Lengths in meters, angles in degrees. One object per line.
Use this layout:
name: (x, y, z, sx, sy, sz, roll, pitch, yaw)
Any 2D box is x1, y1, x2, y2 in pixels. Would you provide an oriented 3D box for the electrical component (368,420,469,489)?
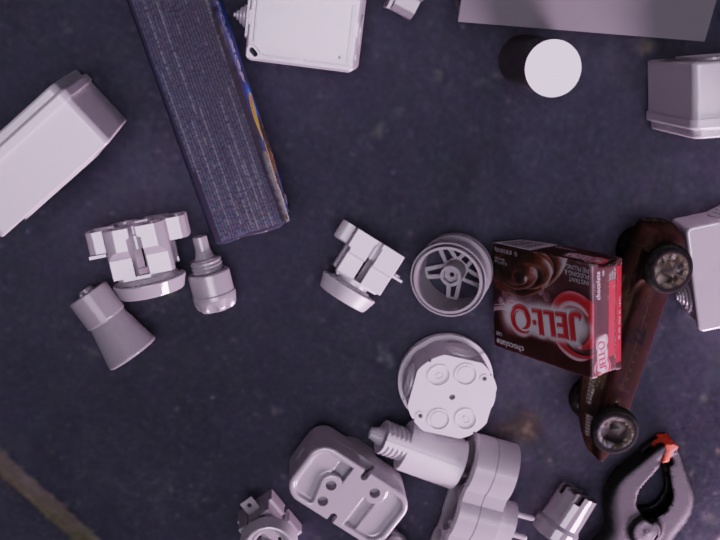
electrical component: (0.046, 0.150, 0.904, 0.081, 0.043, 0.043, 21, 102, -9)

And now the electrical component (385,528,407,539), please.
electrical component: (0.032, 0.257, 0.935, 0.035, 0.035, 0.061, -24, 106, 3)

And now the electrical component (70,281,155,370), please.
electrical component: (-0.201, 0.042, 0.863, 0.044, 0.044, 0.065, -34, 99, 5)

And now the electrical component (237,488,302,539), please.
electrical component: (-0.077, 0.222, 0.908, 0.048, 0.055, 0.066, -36, 103, 6)

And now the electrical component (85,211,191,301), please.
electrical component: (-0.169, -0.010, 0.843, 0.078, 0.058, 0.057, -11, 102, -1)

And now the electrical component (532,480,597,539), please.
electrical component: (0.178, 0.211, 0.930, 0.040, 0.040, 0.046, 31, 95, -10)

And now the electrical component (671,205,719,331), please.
electrical component: (0.306, -0.006, 0.877, 0.100, 0.048, 0.099, -12, 105, 0)

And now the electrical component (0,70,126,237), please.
electrical component: (-0.234, -0.088, 0.793, 0.109, 0.108, 0.056, -40, 106, 7)

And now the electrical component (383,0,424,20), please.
electrical component: (0.029, -0.234, 0.798, 0.057, 0.058, 0.078, 25, 101, -12)

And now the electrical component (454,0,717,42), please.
electrical component: (0.168, -0.235, 0.788, 0.186, 0.060, 0.105, 4, 123, -5)

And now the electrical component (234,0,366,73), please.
electrical component: (-0.046, -0.186, 0.807, 0.096, 0.061, 0.061, 8, 104, 2)

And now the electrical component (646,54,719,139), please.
electrical component: (0.285, -0.135, 0.813, 0.109, 0.108, 0.056, -5, 102, -2)

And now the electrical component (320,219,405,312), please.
electrical component: (0.000, 0.000, 0.862, 0.066, 0.048, 0.055, 32, 93, -11)

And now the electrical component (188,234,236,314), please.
electrical component: (-0.121, 0.002, 0.860, 0.035, 0.035, 0.061, -13, 103, 0)

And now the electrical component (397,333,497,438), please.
electrical component: (0.073, 0.096, 0.888, 0.080, 0.051, 0.080, -1, 104, -3)

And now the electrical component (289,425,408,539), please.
electrical component: (-0.011, 0.176, 0.898, 0.095, 0.059, 0.053, 35, 100, -11)

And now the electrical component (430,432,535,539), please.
electrical component: (0.112, 0.211, 0.919, 0.074, 0.052, 0.138, 16, 102, -8)
